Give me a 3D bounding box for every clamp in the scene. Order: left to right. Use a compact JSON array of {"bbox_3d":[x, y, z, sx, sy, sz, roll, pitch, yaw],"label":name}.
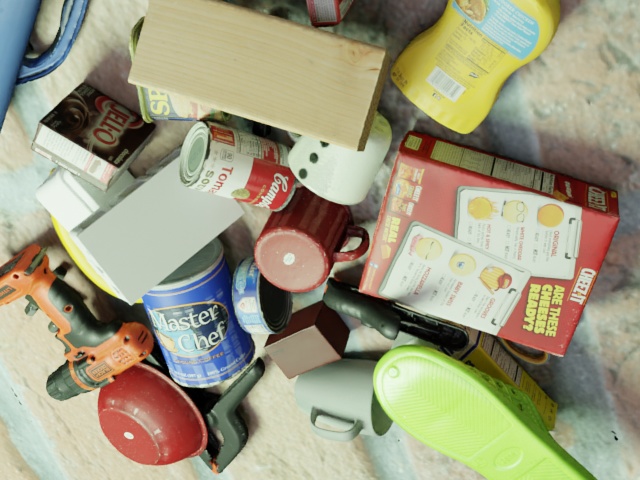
[{"bbox_3d":[-0.144,0.201,1.306,0.165,0.036,0.210,16,130,17],"label":"clamp"},{"bbox_3d":[0.057,0.074,1.094,0.172,0.120,0.039,18,88,38],"label":"clamp"}]

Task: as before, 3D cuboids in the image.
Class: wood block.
[{"bbox_3d":[-0.050,-0.150,0.938,0.206,0.090,0.091,17,96,5],"label":"wood block"}]

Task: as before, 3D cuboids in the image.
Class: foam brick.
[{"bbox_3d":[-0.014,0.111,1.192,0.078,0.051,0.053,-25,112,30],"label":"foam brick"}]

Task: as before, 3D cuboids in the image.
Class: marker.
[{"bbox_3d":[-0.053,-0.153,1.043,0.020,0.020,0.121,13,127,9],"label":"marker"}]

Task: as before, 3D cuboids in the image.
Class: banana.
[{"bbox_3d":[-0.253,0.006,1.209,0.070,0.037,0.197,-33,110,19],"label":"banana"}]

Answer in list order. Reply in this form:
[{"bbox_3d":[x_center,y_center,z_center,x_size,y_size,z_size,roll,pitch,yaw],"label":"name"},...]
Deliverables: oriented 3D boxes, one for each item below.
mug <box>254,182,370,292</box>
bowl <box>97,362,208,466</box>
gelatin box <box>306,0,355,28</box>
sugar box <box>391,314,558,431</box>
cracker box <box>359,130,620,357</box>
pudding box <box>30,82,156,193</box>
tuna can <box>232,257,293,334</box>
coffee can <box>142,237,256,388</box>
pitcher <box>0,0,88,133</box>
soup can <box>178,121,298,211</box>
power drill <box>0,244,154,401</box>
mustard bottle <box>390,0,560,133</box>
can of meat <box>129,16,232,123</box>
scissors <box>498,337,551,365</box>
[{"bbox_3d":[-0.007,0.001,1.095,0.117,0.081,0.093,8,125,13],"label":"mug"},{"bbox_3d":[-0.218,0.224,1.310,0.162,0.055,0.162,20,134,22],"label":"bowl"},{"bbox_3d":[0.006,-0.240,0.929,0.030,0.073,0.089,0,124,18],"label":"gelatin box"},{"bbox_3d":[0.169,0.153,1.165,0.176,0.048,0.093,44,125,-15],"label":"sugar box"},{"bbox_3d":[0.162,0.002,1.041,0.214,0.072,0.164,17,121,6],"label":"cracker box"},{"bbox_3d":[-0.227,-0.105,1.074,0.090,0.113,0.039,30,123,-4],"label":"pudding box"},{"bbox_3d":[-0.061,0.059,1.150,0.034,0.086,0.086,-5,122,22],"label":"tuna can"},{"bbox_3d":[-0.138,0.077,1.177,0.103,0.102,0.140,-3,122,20],"label":"coffee can"},{"bbox_3d":[-0.338,-0.198,1.047,0.149,0.144,0.243,35,131,8],"label":"pitcher"},{"bbox_3d":[-0.080,-0.073,1.051,0.102,0.068,0.069,14,133,-29],"label":"soup can"},{"bbox_3d":[-0.311,0.103,1.254,0.185,0.057,0.187,-31,115,33],"label":"power drill"},{"bbox_3d":[0.150,-0.188,0.927,0.096,0.058,0.192,38,127,-2],"label":"mustard bottle"},{"bbox_3d":[-0.131,-0.164,1.038,0.084,0.057,0.102,4,125,12],"label":"can of meat"},{"bbox_3d":[0.186,0.052,1.109,0.096,0.016,0.201,-33,109,32],"label":"scissors"}]
